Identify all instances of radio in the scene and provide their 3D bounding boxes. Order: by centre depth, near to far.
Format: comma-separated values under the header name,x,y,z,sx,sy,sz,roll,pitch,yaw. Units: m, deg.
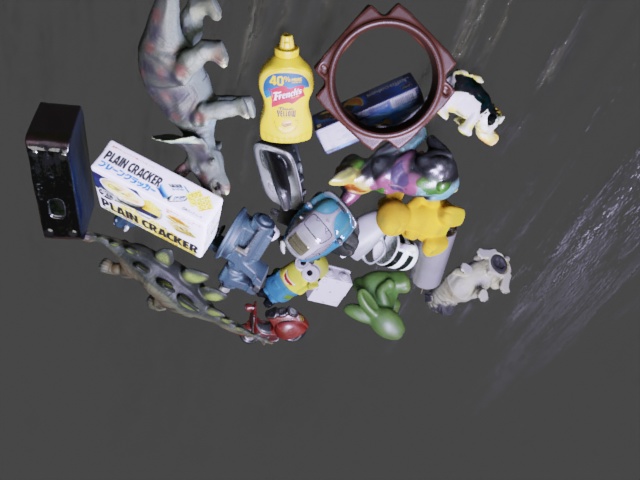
name,x,y,z,sx,sy,sz,roll,pitch,yaw
radio,-0.462,-0.116,0.966,0.073,0.131,0.229,1,132,-12

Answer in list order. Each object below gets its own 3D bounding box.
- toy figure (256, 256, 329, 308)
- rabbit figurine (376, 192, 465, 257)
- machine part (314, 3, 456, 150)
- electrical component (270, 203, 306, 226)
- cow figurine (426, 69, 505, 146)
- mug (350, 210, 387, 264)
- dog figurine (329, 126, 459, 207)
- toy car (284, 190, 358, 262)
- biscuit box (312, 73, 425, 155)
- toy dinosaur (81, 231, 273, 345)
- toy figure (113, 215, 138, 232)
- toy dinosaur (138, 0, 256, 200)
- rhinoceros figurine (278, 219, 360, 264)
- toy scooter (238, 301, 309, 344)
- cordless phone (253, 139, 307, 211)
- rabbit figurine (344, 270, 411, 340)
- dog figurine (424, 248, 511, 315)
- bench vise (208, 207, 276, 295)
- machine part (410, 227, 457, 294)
name,x,y,z,sx,sy,sz,roll,pitch,yaw
toy figure,-0.062,0.086,1.239,0.180,0.089,0.082,-36,105,25
rabbit figurine,0.184,-0.055,1.098,0.173,0.162,0.121,-7,142,-34
machine part,0.106,-0.266,0.890,0.201,0.087,0.201,42,105,-10
electrical component,-0.063,-0.062,1.122,0.021,0.094,0.063,-7,114,-56
cow figurine,0.290,-0.248,1.005,0.167,0.068,0.098,24,118,-28
mug,0.105,-0.009,1.168,0.107,0.109,0.080,-40,161,16
dog figurine,0.130,-0.118,1.029,0.219,0.192,0.108,-27,138,-5
toy car,-0.017,-0.015,1.031,0.161,0.103,0.109,-38,90,35
biscuit box,0.089,-0.232,0.989,0.203,0.063,0.059,-21,131,10
toy dinosaur,-0.302,0.106,1.143,0.471,0.105,0.199,37,158,-32
toy figure,-0.344,-0.065,1.075,0.154,0.064,0.057,-28,138,15
toy dinosaur,-0.227,-0.264,0.886,0.192,0.131,0.404,-15,126,5
rhinoceros figurine,-0.002,-0.003,1.143,0.191,0.112,0.073,1,180,32
toy scooter,-0.125,0.200,1.343,0.184,0.075,0.135,-8,131,5
cordless phone,-0.065,-0.096,1.007,0.089,0.184,0.146,-13,132,-3
rabbit figurine,0.147,0.154,1.273,0.159,0.170,0.121,16,127,-22
dog figurine,0.365,0.105,1.332,0.172,0.121,0.190,-15,166,-25
bench vise,-0.208,0.004,1.130,0.240,0.129,0.223,31,134,-6
machine part,0.260,0.031,1.243,0.079,0.079,0.243,-1,131,-7
